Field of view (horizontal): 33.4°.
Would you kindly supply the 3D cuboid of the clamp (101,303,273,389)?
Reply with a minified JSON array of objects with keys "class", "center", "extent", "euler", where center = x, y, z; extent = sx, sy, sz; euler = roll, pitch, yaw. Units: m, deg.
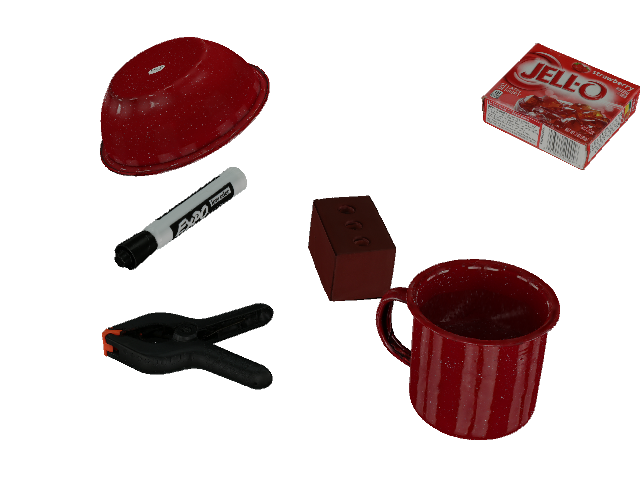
[{"class":"clamp","center":[-0.123,0.095,1.047],"extent":[0.171,0.039,0.120],"euler":[8,26,4]}]

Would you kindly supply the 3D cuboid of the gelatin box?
[{"class":"gelatin box","center":[0.174,-0.100,0.777],"extent":[0.089,0.030,0.073],"euler":[31,60,27]}]

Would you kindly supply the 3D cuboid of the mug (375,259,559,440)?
[{"class":"mug","center":[0.087,0.067,0.673],"extent":[0.117,0.081,0.093],"euler":[17,35,24]}]

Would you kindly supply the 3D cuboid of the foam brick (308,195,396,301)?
[{"class":"foam brick","center":[0.025,0.006,0.892],"extent":[0.053,0.051,0.078],"euler":[-4,39,-16]}]

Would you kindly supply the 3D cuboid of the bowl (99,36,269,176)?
[{"class":"bowl","center":[-0.127,-0.125,0.910],"extent":[0.162,0.055,0.162],"euler":[-17,37,13]}]

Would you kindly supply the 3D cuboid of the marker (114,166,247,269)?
[{"class":"marker","center":[-0.094,-0.016,0.721],"extent":[0.020,0.020,0.120],"euler":[0,29,41]}]
